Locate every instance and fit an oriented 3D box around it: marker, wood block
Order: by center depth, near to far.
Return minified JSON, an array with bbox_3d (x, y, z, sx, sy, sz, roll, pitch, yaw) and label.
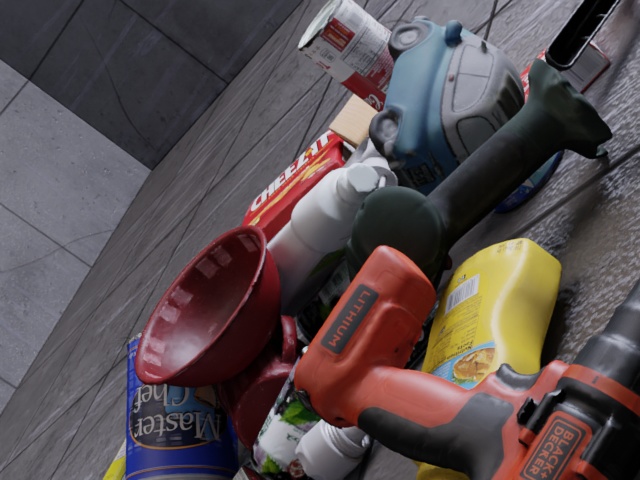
[{"bbox_3d":[0.071,0.083,0.814,0.121,0.020,0.020,-50,14,10],"label":"marker"},{"bbox_3d":[0.086,-0.113,1.090,0.091,0.090,0.206,-52,15,3],"label":"wood block"}]

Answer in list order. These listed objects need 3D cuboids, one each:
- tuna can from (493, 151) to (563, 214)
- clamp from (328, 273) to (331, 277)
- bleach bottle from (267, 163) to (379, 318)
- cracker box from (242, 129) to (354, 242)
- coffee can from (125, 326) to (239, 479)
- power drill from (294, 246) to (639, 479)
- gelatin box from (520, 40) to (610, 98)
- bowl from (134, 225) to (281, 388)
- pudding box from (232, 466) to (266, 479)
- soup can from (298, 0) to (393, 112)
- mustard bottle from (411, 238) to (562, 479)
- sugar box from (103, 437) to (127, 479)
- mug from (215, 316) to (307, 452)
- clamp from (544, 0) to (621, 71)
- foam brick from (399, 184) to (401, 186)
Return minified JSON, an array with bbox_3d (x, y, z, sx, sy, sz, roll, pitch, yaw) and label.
[{"bbox_3d":[0.156,-0.063,0.861,0.086,0.033,0.086,-48,15,17],"label":"tuna can"},{"bbox_3d":[-0.059,0.093,1.164,0.172,0.039,0.120,-27,24,54],"label":"clamp"},{"bbox_3d":[-0.006,0.001,0.947,0.102,0.068,0.251,-41,-5,-34],"label":"bleach bottle"},{"bbox_3d":[-0.017,-0.040,1.210,0.164,0.072,0.213,-42,12,13],"label":"cracker box"},{"bbox_3d":[-0.125,0.162,0.970,0.103,0.102,0.140,-36,50,49],"label":"coffee can"},{"bbox_3d":[0.089,0.068,0.560,0.188,0.057,0.184,25,75,44],"label":"power drill"},{"bbox_3d":[0.198,-0.137,0.909,0.089,0.030,0.073,-48,16,20],"label":"gelatin box"},{"bbox_3d":[-0.083,0.067,0.897,0.162,0.055,0.162,-39,26,24],"label":"bowl"},{"bbox_3d":[-0.073,0.244,0.849,0.113,0.039,0.090,-52,13,-4],"label":"pudding box"},{"bbox_3d":[0.039,-0.171,0.979,0.069,0.102,0.068,-49,16,19],"label":"soup can"},{"bbox_3d":[0.094,0.090,0.646,0.096,0.058,0.191,-40,19,43],"label":"mustard bottle"},{"bbox_3d":[-0.163,0.248,1.013,0.048,0.093,0.176,-35,22,54],"label":"sugar box"},{"bbox_3d":[-0.036,0.122,0.899,0.081,0.093,0.117,-129,50,-71],"label":"mug"},{"bbox_3d":[0.245,-0.217,0.862,0.165,0.036,0.209,-50,0,25],"label":"clamp"},{"bbox_3d":[0.104,-0.041,0.938,0.078,0.051,0.053,-45,16,28],"label":"foam brick"}]
